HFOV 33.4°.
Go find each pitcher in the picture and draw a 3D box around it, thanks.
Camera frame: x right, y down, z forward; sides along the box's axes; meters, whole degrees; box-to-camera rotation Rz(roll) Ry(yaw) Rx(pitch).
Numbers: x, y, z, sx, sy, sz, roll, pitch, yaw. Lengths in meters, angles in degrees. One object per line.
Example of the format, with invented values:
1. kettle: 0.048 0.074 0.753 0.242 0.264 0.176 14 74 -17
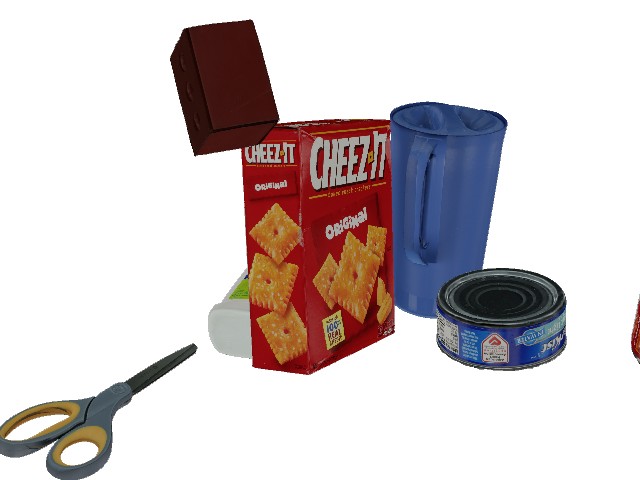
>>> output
1. pitcher: 0.136 -0.031 1.249 0.149 0.243 0.145 -7 25 -21

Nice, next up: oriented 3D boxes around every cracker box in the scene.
1. cracker box: 0.004 -0.001 0.975 0.072 0.214 0.163 4 10 32

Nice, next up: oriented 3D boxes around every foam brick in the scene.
1. foam brick: -0.068 -0.106 0.743 0.051 0.078 0.053 -11 -11 -21

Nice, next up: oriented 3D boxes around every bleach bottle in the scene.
1. bleach bottle: -0.045 0.042 1.272 0.103 0.068 0.250 5 32 15

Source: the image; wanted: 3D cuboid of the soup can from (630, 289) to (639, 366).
1. soup can: 0.191 0.015 0.510 0.068 0.102 0.068 2 28 -1

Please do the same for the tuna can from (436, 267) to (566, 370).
1. tuna can: 0.119 0.050 0.704 0.086 0.034 0.086 -4 24 2

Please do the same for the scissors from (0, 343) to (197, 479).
1. scissors: -0.158 0.137 0.858 0.201 0.016 0.096 -18 37 -36
